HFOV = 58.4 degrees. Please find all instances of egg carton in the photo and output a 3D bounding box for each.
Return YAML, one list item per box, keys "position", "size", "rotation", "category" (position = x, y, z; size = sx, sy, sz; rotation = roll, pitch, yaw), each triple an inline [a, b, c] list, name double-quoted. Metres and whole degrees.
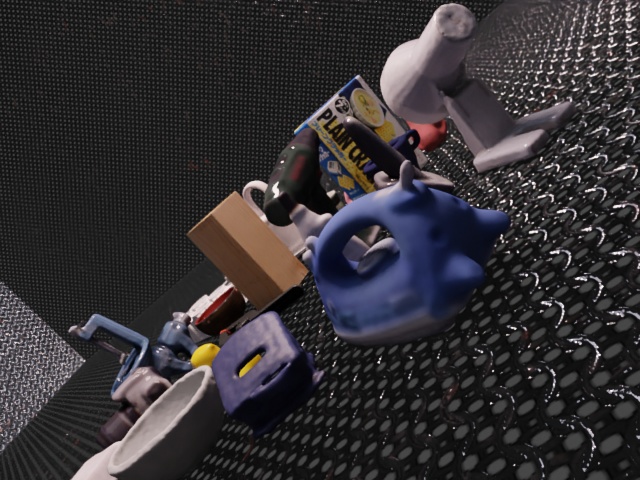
- position: [-0.296, 0.341, 0.758]
  size: [0.107, 0.069, 0.150]
  rotation: [-36, 12, 30]
  category: "egg carton"

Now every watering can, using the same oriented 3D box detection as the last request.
- position: [-0.098, -0.046, 1.265]
  size: [0.100, 0.194, 0.173]
  rotation: [-36, 12, 29]
  category: "watering can"

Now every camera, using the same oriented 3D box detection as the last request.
- position: [-0.300, 0.281, 0.932]
  size: [0.137, 0.101, 0.143]
  rotation: [-47, 12, -25]
  category: "camera"

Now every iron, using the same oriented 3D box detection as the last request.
- position: [0.054, 0.022, 0.582]
  size: [0.257, 0.141, 0.119]
  rotation: [-30, 16, 47]
  category: "iron"

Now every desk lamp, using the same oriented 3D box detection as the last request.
- position: [0.198, -0.205, 0.781]
  size: [0.118, 0.213, 0.203]
  rotation: [-45, 11, -16]
  category: "desk lamp"

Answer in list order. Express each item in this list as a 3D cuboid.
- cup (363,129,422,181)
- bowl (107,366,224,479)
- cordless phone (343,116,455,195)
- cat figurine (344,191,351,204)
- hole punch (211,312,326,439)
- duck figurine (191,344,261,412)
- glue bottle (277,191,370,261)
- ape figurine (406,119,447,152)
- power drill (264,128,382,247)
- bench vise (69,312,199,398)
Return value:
- position: [0.144, -0.122, 0.968]
  size: [0.118, 0.095, 0.091]
  rotation: [-45, 11, -14]
  category: "cup"
- position: [-0.174, 0.241, 0.708]
  size: [0.167, 0.075, 0.167]
  rotation: [-40, 11, 10]
  category: "bowl"
- position: [0.104, -0.116, 0.841]
  size: [0.094, 0.185, 0.147]
  rotation: [-41, 11, 6]
  category: "cordless phone"
- position: [0.078, -0.148, 1.250]
  size: [0.127, 0.118, 0.067]
  rotation: [-29, 16, 49]
  category: "cat figurine"
- position: [-0.062, 0.146, 0.640]
  size: [0.108, 0.091, 0.101]
  rotation: [-42, 11, 1]
  category: "hole punch"
- position: [-0.135, 0.178, 0.788]
  size: [0.104, 0.086, 0.077]
  rotation: [-38, 11, 18]
  category: "duck figurine"
- position: [0.007, 0.003, 0.743]
  size: [0.078, 0.173, 0.037]
  rotation: [-41, 11, 5]
  category: "glue bottle"
- position: [0.211, -0.229, 1.167]
  size: [0.077, 0.092, 0.076]
  rotation: [-35, 13, 34]
  category: "ape figurine"
- position: [0.003, -0.064, 0.931]
  size: [0.075, 0.208, 0.230]
  rotation: [-34, 13, 34]
  category: "power drill"
- position: [-0.348, 0.204, 1.085]
  size: [0.121, 0.220, 0.208]
  rotation: [-33, 14, 40]
  category: "bench vise"
